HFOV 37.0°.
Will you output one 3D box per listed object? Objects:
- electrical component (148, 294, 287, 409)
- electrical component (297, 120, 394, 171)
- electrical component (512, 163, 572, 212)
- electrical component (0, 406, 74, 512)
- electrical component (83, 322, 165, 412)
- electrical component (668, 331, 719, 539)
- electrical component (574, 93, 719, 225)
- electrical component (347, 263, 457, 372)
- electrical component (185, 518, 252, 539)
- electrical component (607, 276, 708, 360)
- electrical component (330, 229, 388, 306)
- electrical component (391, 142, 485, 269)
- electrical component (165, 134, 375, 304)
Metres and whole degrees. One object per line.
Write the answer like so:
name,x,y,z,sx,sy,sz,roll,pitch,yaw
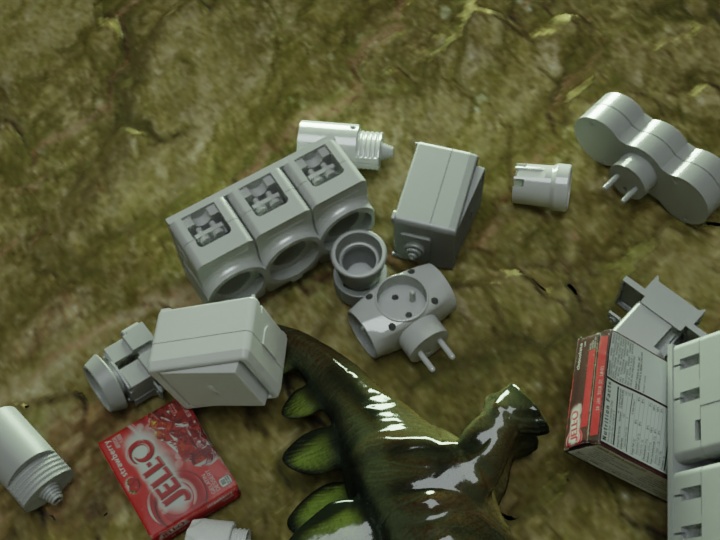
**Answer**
electrical component,-0.110,0.065,0.789,0.096,0.061,0.061,-9,52,19
electrical component,-0.012,-0.105,0.931,0.081,0.043,0.043,5,61,5
electrical component,0.154,-0.071,0.909,0.046,0.040,0.040,7,61,13
electrical component,-0.249,0.144,0.800,0.081,0.043,0.043,40,69,21
electrical component,-0.180,0.078,0.834,0.055,0.048,0.066,-31,64,-23
electrical component,0.271,0.145,0.740,0.105,0.060,0.186,25,57,-27
electrical component,0.236,-0.085,0.905,0.138,0.052,0.074,40,69,21
electrical component,0.043,0.045,0.844,0.077,0.044,0.079,-30,64,-14
electrical component,-0.093,0.200,0.763,0.062,0.043,0.043,5,61,3
electrical component,0.228,0.048,0.837,0.081,0.042,0.064,39,72,22
electrical component,0.000,0.000,0.865,0.045,0.055,0.045,-1,61,2
electrical component,0.064,-0.046,0.885,0.061,0.061,0.096,13,62,10
electrical component,-0.068,-0.030,0.865,0.150,0.089,0.061,-29,64,-13
